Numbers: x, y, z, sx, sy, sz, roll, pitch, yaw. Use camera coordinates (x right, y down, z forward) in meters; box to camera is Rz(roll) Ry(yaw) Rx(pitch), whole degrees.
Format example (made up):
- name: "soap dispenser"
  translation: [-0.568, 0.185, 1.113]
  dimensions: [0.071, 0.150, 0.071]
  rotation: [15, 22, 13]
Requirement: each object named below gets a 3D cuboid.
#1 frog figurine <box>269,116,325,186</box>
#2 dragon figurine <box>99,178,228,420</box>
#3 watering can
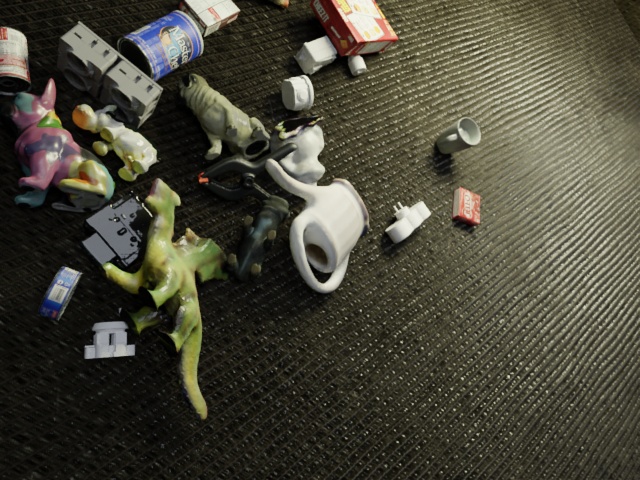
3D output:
- name: "frog figurine"
  translation: [-0.043, -0.193, 1.174]
  dimensions: [0.140, 0.123, 0.156]
  rotation: [-46, 134, -41]
- name: "dragon figurine"
  translation: [-0.235, 0.089, 0.931]
  dimensions: [0.247, 0.121, 0.404]
  rotation: [-46, 121, -50]
- name: "watering can"
  translation: [0.003, -0.054, 1.080]
  dimensions: [0.229, 0.104, 0.341]
  rotation: [-47, 130, -40]
